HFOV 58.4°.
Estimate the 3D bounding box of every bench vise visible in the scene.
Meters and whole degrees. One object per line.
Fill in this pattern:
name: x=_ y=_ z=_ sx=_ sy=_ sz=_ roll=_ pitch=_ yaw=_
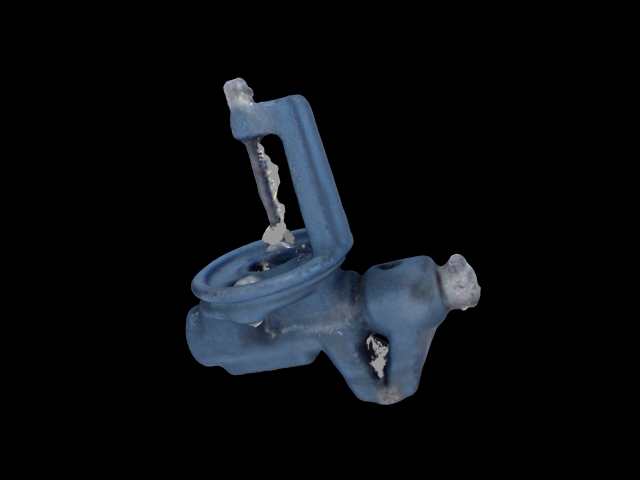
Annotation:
bench vise: x=0.003 y=-0.002 z=0.411 sx=0.207 sy=0.220 sz=0.121 roll=-2 pitch=19 yaw=-5
